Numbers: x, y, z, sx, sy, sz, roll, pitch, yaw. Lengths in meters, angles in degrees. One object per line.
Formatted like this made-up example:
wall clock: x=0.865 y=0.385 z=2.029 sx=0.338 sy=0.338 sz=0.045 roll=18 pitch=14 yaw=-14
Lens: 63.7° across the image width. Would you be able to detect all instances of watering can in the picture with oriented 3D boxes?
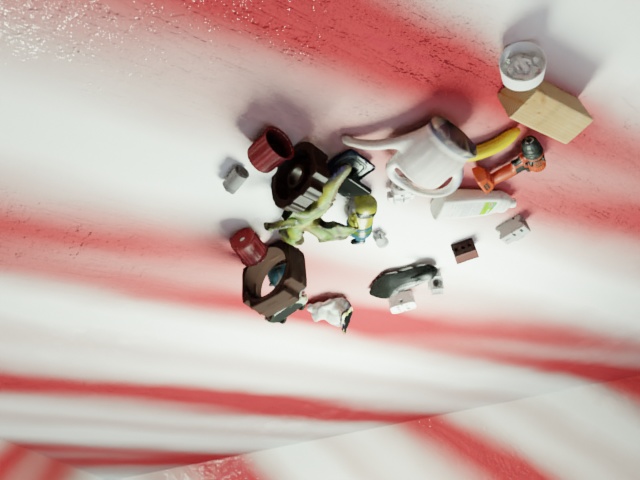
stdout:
watering can: x=0.246 y=-0.226 z=1.312 sx=0.345 sy=0.106 sz=0.220 roll=28 pitch=129 yaw=-24

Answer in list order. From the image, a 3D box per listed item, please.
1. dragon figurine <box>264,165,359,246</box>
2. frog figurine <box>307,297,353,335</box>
dragon figurine: x=0.004 y=-0.071 z=1.416 sx=0.240 sy=0.125 sz=0.406 roll=27 pitch=146 yaw=-37
frog figurine: x=0.035 y=0.260 z=1.902 sx=0.160 sy=0.124 sz=0.135 roll=20 pitch=158 yaw=23
